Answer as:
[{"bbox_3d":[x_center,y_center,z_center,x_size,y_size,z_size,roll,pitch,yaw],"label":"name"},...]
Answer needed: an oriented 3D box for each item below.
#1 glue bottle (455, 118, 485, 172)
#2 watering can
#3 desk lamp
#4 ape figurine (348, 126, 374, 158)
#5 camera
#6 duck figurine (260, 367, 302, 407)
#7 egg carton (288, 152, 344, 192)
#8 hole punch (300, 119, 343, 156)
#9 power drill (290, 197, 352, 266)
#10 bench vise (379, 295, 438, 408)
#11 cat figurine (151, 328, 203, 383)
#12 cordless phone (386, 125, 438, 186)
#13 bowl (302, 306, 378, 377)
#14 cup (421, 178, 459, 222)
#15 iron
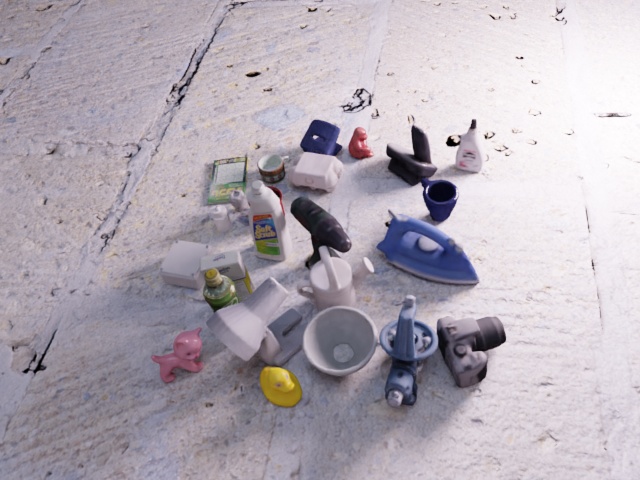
[{"bbox_3d":[0.406,-0.258,1.539,0.078,0.173,0.037,9,53,16],"label":"glue bottle"},{"bbox_3d":[0.033,0.085,1.311,0.173,0.194,0.100,-32,53,-15],"label":"watering can"},{"bbox_3d":[-0.126,0.185,1.244,0.203,0.214,0.117,-38,55,-20],"label":"desk lamp"},{"bbox_3d":[0.118,-0.288,1.665,0.076,0.092,0.078,2,52,11],"label":"ape figurine"},{"bbox_3d":[0.328,0.217,1.216,0.137,0.101,0.143,-16,51,-3],"label":"camera"},{"bbox_3d":[-0.089,0.302,1.226,0.104,0.086,0.078,32,63,30],"label":"duck figurine"},{"bbox_3d":[-0.013,-0.191,1.622,0.150,0.069,0.107,10,54,17],"label":"egg carton"},{"bbox_3d":[0.003,-0.288,1.684,0.108,0.091,0.101,24,59,26],"label":"hole punch"},{"bbox_3d":[0.013,0.005,1.370,0.076,0.209,0.229,-32,53,-15],"label":"power drill"},{"bbox_3d":[0.182,0.225,1.156,0.121,0.220,0.207,-6,51,5],"label":"bench vise"},{"bbox_3d":[-0.314,0.251,1.284,0.128,0.118,0.067,-21,51,-7],"label":"cat figurine"},{"bbox_3d":[0.246,-0.255,1.555,0.094,0.185,0.147,-41,56,-22],"label":"cordless phone"},{"bbox_3d":[0.047,0.234,1.265,0.167,0.075,0.167,-5,51,6],"label":"bowl"},{"bbox_3d":[0.301,-0.101,1.481,0.092,0.095,0.117,-33,54,-17],"label":"cup"},{"bbox_3d":[0.265,0.011,1.366,0.257,0.142,0.119,23,59,25],"label":"iron"}]
